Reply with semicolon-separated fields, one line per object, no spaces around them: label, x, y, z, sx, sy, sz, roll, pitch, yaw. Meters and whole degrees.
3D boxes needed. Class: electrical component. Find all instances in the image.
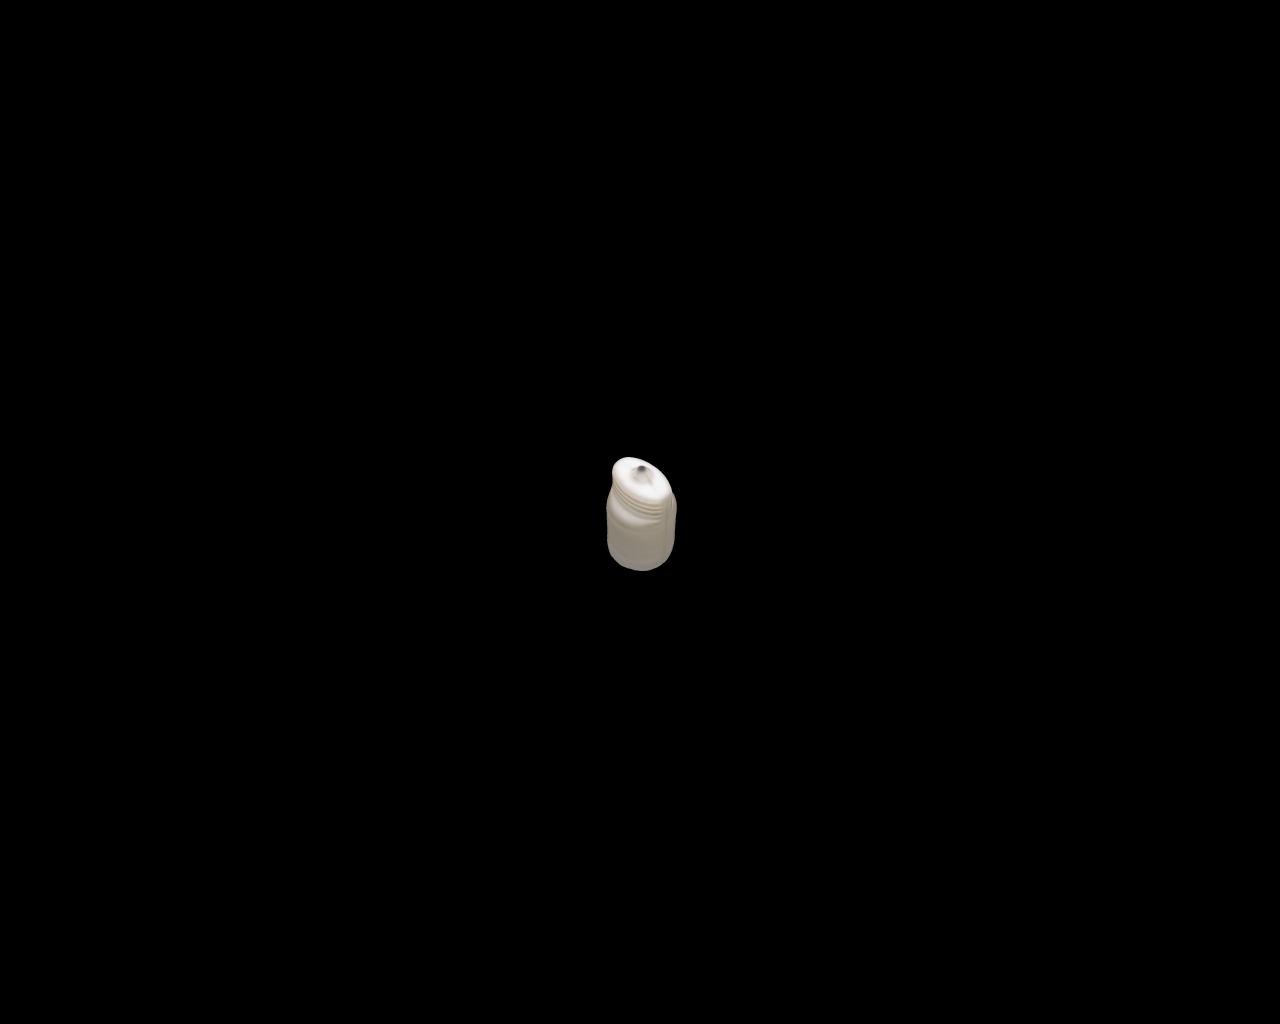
electrical component;0.001;-0.003;0.650;0.043;0.043;0.080;0;-36;0
